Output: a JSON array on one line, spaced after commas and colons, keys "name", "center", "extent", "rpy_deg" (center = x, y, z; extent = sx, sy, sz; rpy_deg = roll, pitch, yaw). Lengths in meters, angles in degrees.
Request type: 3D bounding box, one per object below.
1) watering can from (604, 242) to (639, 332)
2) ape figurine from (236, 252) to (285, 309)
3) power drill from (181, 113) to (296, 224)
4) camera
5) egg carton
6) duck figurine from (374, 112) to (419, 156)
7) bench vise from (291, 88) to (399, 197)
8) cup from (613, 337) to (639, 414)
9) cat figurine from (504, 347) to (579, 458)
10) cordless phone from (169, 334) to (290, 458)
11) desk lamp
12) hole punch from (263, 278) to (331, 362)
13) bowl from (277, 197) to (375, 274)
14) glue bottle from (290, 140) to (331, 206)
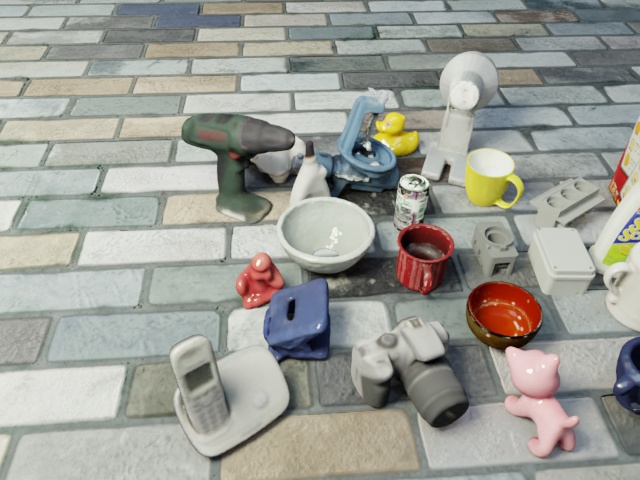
[{"name": "watering can", "center": [0.528, 0.043, 0.875], "extent": [0.173, 0.194, 0.100], "rpy_deg": [-17, 46, -18]}, {"name": "ape figurine", "center": [-0.094, 0.058, 0.916], "extent": [0.077, 0.092, 0.076], "rpy_deg": [13, 44, 12]}, {"name": "power drill", "center": [-0.142, -0.136, 1.037], "extent": [0.229, 0.208, 0.076], "rpy_deg": [20, 46, 19]}, {"name": "camera", "center": [0.131, 0.183, 0.782], "extent": [0.143, 0.101, 0.136], "rpy_deg": [-14, 45, -16]}, {"name": "egg carton", "center": [-0.097, -0.183, 1.190], "extent": [0.107, 0.069, 0.150], "rpy_deg": [-31, 52, -30]}, {"name": "duck figurine", "center": [0.165, -0.235, 1.240], "extent": [0.104, 0.086, 0.077], "rpy_deg": [1, 43, 0]}, {"name": "bench vise", "center": [0.057, -0.168, 1.069], "extent": [0.208, 0.220, 0.121], "rpy_deg": [-20, 47, -21]}, {"name": "cup", "center": [0.433, 0.199, 0.778], "extent": [0.118, 0.095, 0.091], "rpy_deg": [-20, 47, -21]}, {"name": "cat figurine", "center": [0.294, 0.202, 0.754], "extent": [0.067, 0.118, 0.127], "rpy_deg": [-13, 45, -15]}, {"name": "cordless phone", "center": [-0.116, 0.174, 0.724], "extent": [0.148, 0.185, 0.094], "rpy_deg": [-29, 51, -28]}, {"name": "desk lamp", "center": [0.289, -0.255, 1.172], "extent": [0.117, 0.214, 0.203], "rpy_deg": [12, 44, 12]}, {"name": "hole punch", "center": [-0.034, 0.118, 0.855], "extent": [0.101, 0.091, 0.108], "rpy_deg": [1, 43, 0]}, {"name": "bowl", "center": [0.009, 0.004, 0.990], "extent": [0.167, 0.075, 0.167], "rpy_deg": [1, 43, -1]}, {"name": "glue bottle", "center": [-0.017, -0.104, 1.032], "extent": [0.078, 0.173, 0.037], "rpy_deg": [-19, 47, -20]}]
